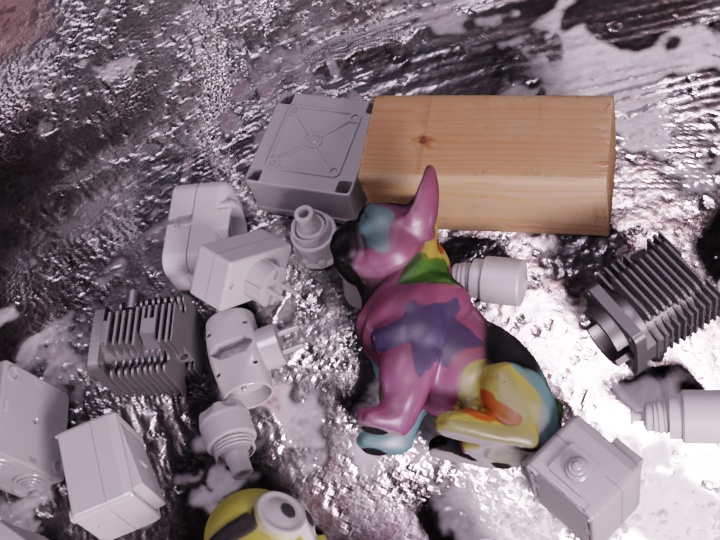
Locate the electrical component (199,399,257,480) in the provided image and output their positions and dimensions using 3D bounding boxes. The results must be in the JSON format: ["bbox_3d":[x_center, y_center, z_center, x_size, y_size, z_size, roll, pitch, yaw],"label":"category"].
[{"bbox_3d":[-0.105,0.141,0.880,0.043,0.043,0.062,-25,57,-1],"label":"electrical component"}]

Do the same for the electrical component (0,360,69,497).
[{"bbox_3d":[-0.291,0.132,0.903,0.048,0.099,0.099,-19,55,19],"label":"electrical component"}]

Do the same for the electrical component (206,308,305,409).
[{"bbox_3d":[-0.086,0.069,0.918,0.079,0.043,0.077,-20,57,2],"label":"electrical component"}]

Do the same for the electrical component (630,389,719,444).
[{"bbox_3d":[0.243,0.110,0.806,0.078,0.040,0.040,-2,59,14],"label":"electrical component"}]

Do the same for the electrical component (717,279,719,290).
[{"bbox_3d":[0.336,0.001,0.844,0.079,0.044,0.077,30,71,28],"label":"electrical component"}]

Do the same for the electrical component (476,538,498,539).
[{"bbox_3d":[0.094,0.226,0.772,0.055,0.047,0.055,-7,58,11],"label":"electrical component"}]

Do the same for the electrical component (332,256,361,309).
[{"bbox_3d":[0.000,0.000,0.923,0.044,0.065,0.044,-7,58,12],"label":"electrical component"}]

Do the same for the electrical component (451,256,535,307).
[{"bbox_3d":[0.106,0.008,0.905,0.078,0.040,0.040,6,61,18],"label":"electrical component"}]

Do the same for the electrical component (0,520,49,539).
[{"bbox_3d":[-0.266,0.233,0.836,0.062,0.096,0.061,24,68,27],"label":"electrical component"}]

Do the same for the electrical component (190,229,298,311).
[{"bbox_3d":[-0.089,0.007,0.929,0.076,0.047,0.083,28,27,27],"label":"electrical component"}]

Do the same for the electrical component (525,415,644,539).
[{"bbox_3d":[0.163,0.149,0.770,0.061,0.096,0.062,-42,60,-12],"label":"electrical component"}]

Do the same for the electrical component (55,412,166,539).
[{"bbox_3d":[-0.204,0.162,0.882,0.061,0.061,0.096,-23,56,1],"label":"electrical component"}]

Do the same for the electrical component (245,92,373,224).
[{"bbox_3d":[-0.036,-0.104,1.001,0.109,0.056,0.108,10,63,20],"label":"electrical component"}]

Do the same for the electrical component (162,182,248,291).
[{"bbox_3d":[-0.140,-0.032,0.987,0.059,0.053,0.095,-4,59,13],"label":"electrical component"}]

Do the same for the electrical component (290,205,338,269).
[{"bbox_3d":[-0.042,-0.034,0.957,0.048,0.062,0.048,-7,58,12],"label":"electrical component"}]
